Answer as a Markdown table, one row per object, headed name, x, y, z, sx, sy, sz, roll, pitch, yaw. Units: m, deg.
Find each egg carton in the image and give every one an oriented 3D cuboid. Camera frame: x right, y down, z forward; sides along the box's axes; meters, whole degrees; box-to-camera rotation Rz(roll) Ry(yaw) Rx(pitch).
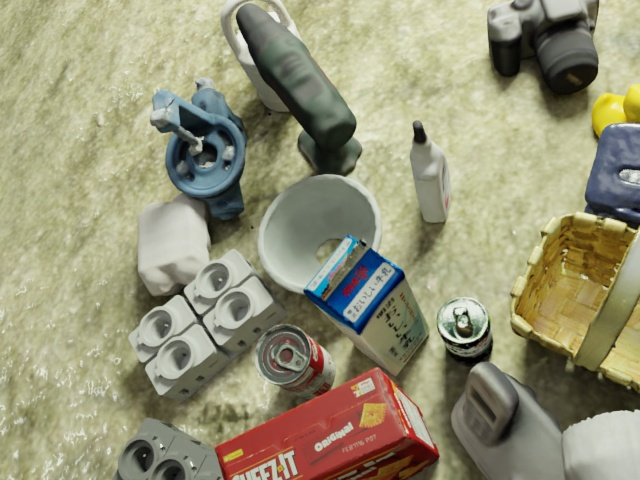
| name | x | y | z | sx | sy | sz | roll | pitch | yaw |
| --- | --- | --- | --- | --- | --- | --- | --- | --- | --- |
| egg carton | -0.208 | 0.005 | 0.828 | 0.107 | 0.069 | 0.150 | -17 | 62 | 11 |

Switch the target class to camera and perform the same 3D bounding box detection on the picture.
| name | x | y | z | sx | sy | sz | roll | pitch | yaw |
| --- | --- | --- | --- | --- | --- | --- | --- | --- | --- |
| camera | 0.303 | -0.266 | 0.758 | 0.143 | 0.101 | 0.137 | -11 | 63 | 14 |

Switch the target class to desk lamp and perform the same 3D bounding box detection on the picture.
| name | x | y | z | sx | sy | sz | roll | pitch | yaw |
| --- | --- | --- | --- | --- | --- | --- | --- | --- | --- |
| desk lamp | 0.263 | 0.255 | 0.462 | 0.117 | 0.214 | 0.203 | -4 | 65 | 18 |

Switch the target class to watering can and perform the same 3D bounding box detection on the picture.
| name | x | y | z | sx | sy | sz | roll | pitch | yaw |
| --- | --- | --- | --- | --- | --- | --- | --- | --- | --- |
| watering can | -0.072 | -0.282 | 0.842 | 0.101 | 0.194 | 0.172 | -44 | 60 | -4 |

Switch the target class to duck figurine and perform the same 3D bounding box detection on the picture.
| name | x | y | z | sx | sy | sz | roll | pitch | yaw |
| --- | --- | --- | --- | --- | --- | --- | --- | --- | --- |
| duck figurine | 0.381 | -0.154 | 0.687 | 0.077 | 0.086 | 0.104 | -46 | 60 | -6 |

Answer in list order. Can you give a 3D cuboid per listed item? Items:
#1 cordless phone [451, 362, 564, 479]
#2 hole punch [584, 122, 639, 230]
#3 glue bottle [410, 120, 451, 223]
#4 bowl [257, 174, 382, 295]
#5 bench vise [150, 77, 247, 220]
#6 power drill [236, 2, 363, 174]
| name | x | y | z | sx | sy | sz | roll | pitch | yaw |
| --- | --- | --- | --- | --- | --- | --- | --- | --- | --- |
| cordless phone | 0.186 | 0.189 | 0.537 | 0.094 | 0.185 | 0.147 | -40 | 60 | -2 |
| hole punch | 0.365 | -0.069 | 0.650 | 0.108 | 0.091 | 0.101 | 15 | 72 | 25 |
| glue bottle | 0.131 | -0.089 | 0.694 | 0.037 | 0.173 | 0.078 | -2 | 65 | 19 |
| bowl | 0.007 | 0.003 | 0.751 | 0.167 | 0.075 | 0.167 | -8 | 64 | 16 |
| bench vise | -0.181 | -0.154 | 0.806 | 0.121 | 0.220 | 0.207 | -30 | 60 | 4 |
| power drill | -0.019 | -0.186 | 0.771 | 0.075 | 0.209 | 0.229 | -36 | 60 | 0 |
